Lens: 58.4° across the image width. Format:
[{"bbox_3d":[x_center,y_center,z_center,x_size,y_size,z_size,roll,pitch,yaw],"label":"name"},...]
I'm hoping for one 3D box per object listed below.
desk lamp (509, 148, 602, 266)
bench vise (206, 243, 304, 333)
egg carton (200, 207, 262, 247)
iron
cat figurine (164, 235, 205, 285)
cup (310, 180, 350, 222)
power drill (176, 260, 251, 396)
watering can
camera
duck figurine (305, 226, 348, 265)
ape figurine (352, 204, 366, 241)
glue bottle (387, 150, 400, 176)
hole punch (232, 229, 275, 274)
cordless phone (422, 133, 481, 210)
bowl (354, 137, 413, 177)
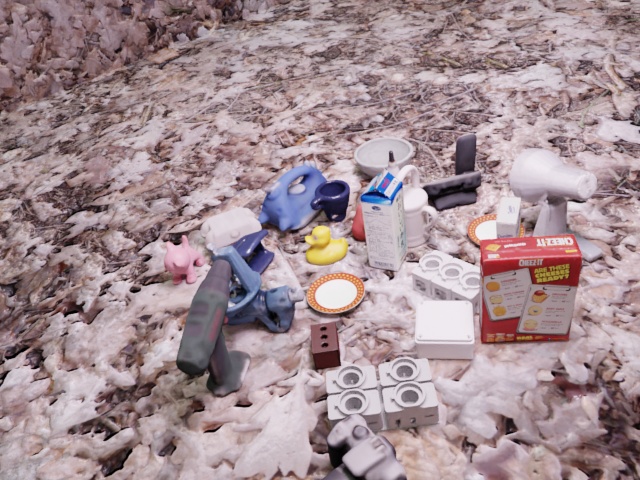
[{"bbox_3d":[0.515,-0.077,1.242,0.118,0.214,0.202,-25,39,-17],"label":"desk lamp"},{"bbox_3d":[-0.142,0.087,1.188,0.207,0.220,0.121,-11,37,0],"label":"bench vise"},{"bbox_3d":[-0.230,-0.025,1.480,0.150,0.069,0.107,-22,38,-14],"label":"egg carton"},{"bbox_3d":[-0.059,-0.136,1.522,0.118,0.142,0.259,17,45,32],"label":"iron"},{"bbox_3d":[-0.334,0.043,1.379,0.067,0.118,0.128,-4,38,9],"label":"cat figurine"},{"bbox_3d":[0.028,-0.089,1.477,0.118,0.095,0.091,-33,42,-27],"label":"cup"},{"bbox_3d":[-0.197,0.182,1.088,0.075,0.209,0.229,-1,38,13],"label":"power drill"},{"bbox_3d":[0.197,-0.087,1.351,0.172,0.194,0.101,7,41,22],"label":"watering can"},{"bbox_3d":[0.046,0.358,0.887,0.137,0.101,0.142,-28,40,-21],"label":"camera"},{"bbox_3d":[0.013,0.005,1.367,0.104,0.086,0.077,-10,37,1],"label":"duck figurine"},{"bbox_3d":[0.111,-0.049,1.407,0.076,0.092,0.077,-18,38,-9],"label":"ape figurine"},{"bbox_3d":[0.187,-0.151,1.453,0.037,0.173,0.078,-3,38,11],"label":"glue bottle"},{"bbox_3d":[-0.178,0.028,1.381,0.100,0.091,0.109,9,42,25],"label":"hole punch"},{"bbox_3d":[0.332,-0.180,1.445,0.147,0.185,0.094,-16,37,-6],"label":"cordless phone"},{"bbox_3d":[0.183,-0.223,1.630,0.167,0.075,0.167,-7,37,6],"label":"bowl"}]
